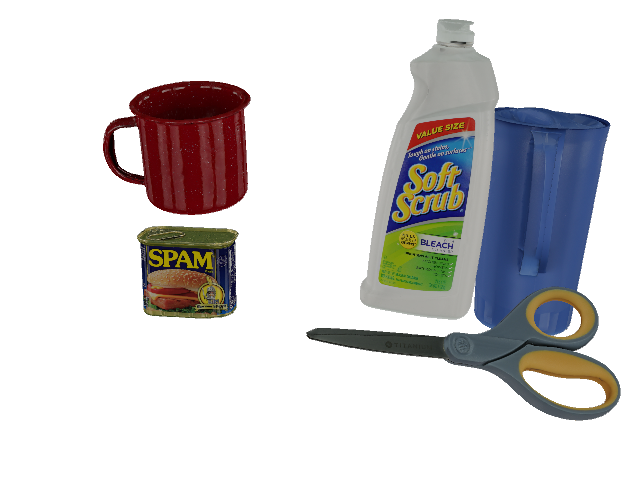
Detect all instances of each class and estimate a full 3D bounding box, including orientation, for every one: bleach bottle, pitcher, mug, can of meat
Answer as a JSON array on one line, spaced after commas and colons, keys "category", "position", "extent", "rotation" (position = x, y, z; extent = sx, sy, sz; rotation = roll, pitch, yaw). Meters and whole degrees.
[{"category": "bleach bottle", "position": [0.095, -0.062, 0.915], "extent": [0.103, 0.251, 0.068], "rotation": [8, 18, 13]}, {"category": "pitcher", "position": [0.232, -0.019, 1.161], "extent": [0.148, 0.243, 0.145], "rotation": [-8, 19, -35]}, {"category": "mug", "position": [-0.111, -0.071, 0.837], "extent": [0.117, 0.081, 0.093], "rotation": [-4, 27, -4]}, {"category": "can of meat", "position": [-0.137, 0.033, 1.114], "extent": [0.102, 0.084, 0.057], "rotation": [3, 16, 9]}]

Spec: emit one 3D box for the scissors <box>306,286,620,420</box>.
[{"category": "scissors", "position": [0.097, 0.053, 0.672], "extent": [0.201, 0.096, 0.016], "rotation": [20, -31, -5]}]
